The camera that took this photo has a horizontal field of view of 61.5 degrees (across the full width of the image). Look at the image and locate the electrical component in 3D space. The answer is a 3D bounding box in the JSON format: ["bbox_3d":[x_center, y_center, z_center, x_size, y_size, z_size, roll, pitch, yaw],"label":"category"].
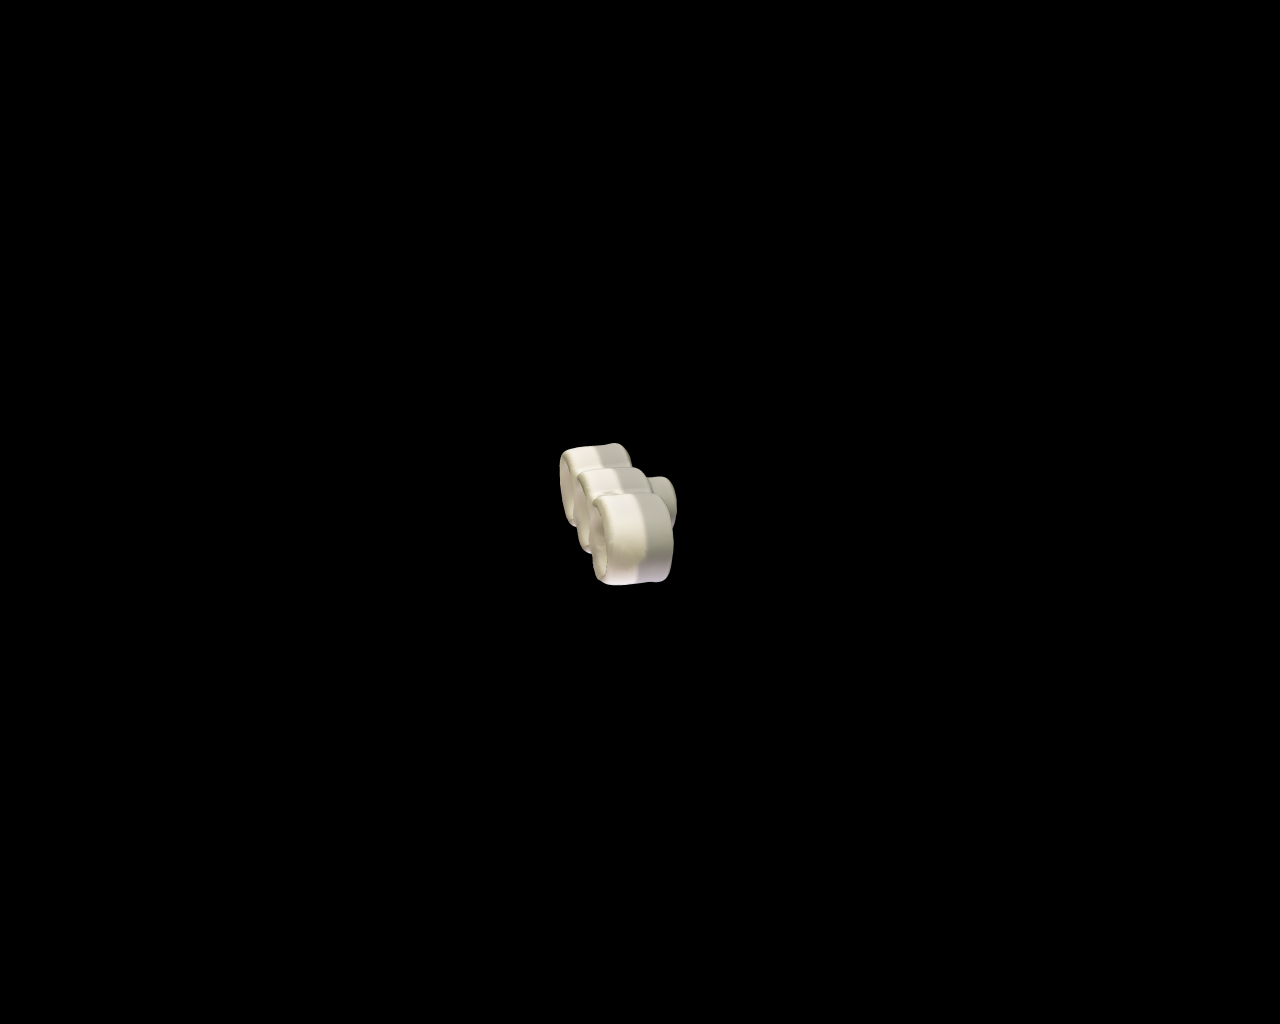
[{"bbox_3d":[0.001,-0.003,0.650,0.074,0.052,0.138,-6,23,-14],"label":"electrical component"}]
